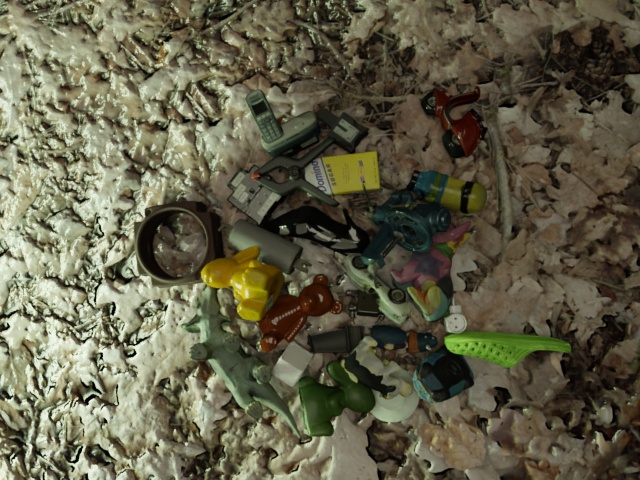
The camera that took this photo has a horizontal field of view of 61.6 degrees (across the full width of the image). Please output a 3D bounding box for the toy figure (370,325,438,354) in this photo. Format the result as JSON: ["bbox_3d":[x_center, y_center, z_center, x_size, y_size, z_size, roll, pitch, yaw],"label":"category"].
[{"bbox_3d":[0.194,0.229,1.244,0.155,0.057,0.064,8,68,10],"label":"toy figure"}]

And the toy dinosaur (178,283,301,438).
[{"bbox_3d":[-0.194,0.287,1.249,0.131,0.192,0.404,-34,99,-7],"label":"toy dinosaur"}]

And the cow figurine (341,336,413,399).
[{"bbox_3d":[0.130,0.306,1.210,0.098,0.068,0.167,-42,86,-22],"label":"cow figurine"}]

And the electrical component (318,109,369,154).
[{"bbox_3d":[0.051,-0.267,1.302,0.119,0.047,0.075,33,90,8],"label":"electrical component"}]

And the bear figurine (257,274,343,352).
[{"bbox_3d":[-0.056,0.164,1.246,0.196,0.132,0.120,-27,82,10],"label":"bear figurine"}]

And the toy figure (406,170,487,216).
[{"bbox_3d":[0.293,-0.111,1.241,0.180,0.089,0.082,21,96,6],"label":"toy figure"}]

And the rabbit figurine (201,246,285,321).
[{"bbox_3d":[-0.173,0.076,1.193,0.173,0.162,0.121,11,123,13],"label":"rabbit figurine"}]

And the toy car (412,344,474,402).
[{"bbox_3d":[0.262,0.313,1.203,0.109,0.161,0.103,54,135,17],"label":"toy car"}]

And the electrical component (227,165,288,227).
[{"bbox_3d":[-0.159,-0.115,1.312,0.134,0.058,0.115,40,89,8],"label":"electrical component"}]

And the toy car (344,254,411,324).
[{"bbox_3d":[0.127,0.109,1.226,0.056,0.073,0.202,-40,65,-19],"label":"toy car"}]

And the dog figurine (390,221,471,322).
[{"bbox_3d":[0.276,0.056,1.217,0.219,0.108,0.192,-40,62,-1],"label":"dog figurine"}]

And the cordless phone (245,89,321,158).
[{"bbox_3d":[-0.092,-0.299,1.307,0.147,0.088,0.184,-28,79,4],"label":"cordless phone"}]

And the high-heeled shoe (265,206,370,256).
[{"bbox_3d":[-0.003,-0.004,1.296,0.249,0.086,0.145,-7,121,26],"label":"high-heeled shoe"}]

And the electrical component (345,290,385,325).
[{"bbox_3d":[0.111,0.157,1.269,0.102,0.045,0.078,-1,57,4],"label":"electrical component"}]

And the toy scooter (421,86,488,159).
[{"bbox_3d":[0.334,-0.288,1.259,0.135,0.075,0.184,-27,79,3],"label":"toy scooter"}]

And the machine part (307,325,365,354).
[{"bbox_3d":[0.039,0.243,1.273,0.139,0.039,0.084,-4,91,5],"label":"machine part"}]

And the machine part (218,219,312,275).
[{"bbox_3d":[-0.132,0.016,1.290,0.243,0.079,0.079,25,89,9],"label":"machine part"}]

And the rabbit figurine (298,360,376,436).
[{"bbox_3d":[0.039,0.360,1.242,0.170,0.121,0.159,-8,76,-9],"label":"rabbit figurine"}]

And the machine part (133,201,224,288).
[{"bbox_3d":[-0.344,0.011,1.311,0.202,0.087,0.201,-7,85,8],"label":"machine part"}]

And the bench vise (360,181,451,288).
[{"bbox_3d":[0.159,-0.018,1.184,0.224,0.128,0.240,17,54,38],"label":"bench vise"}]
